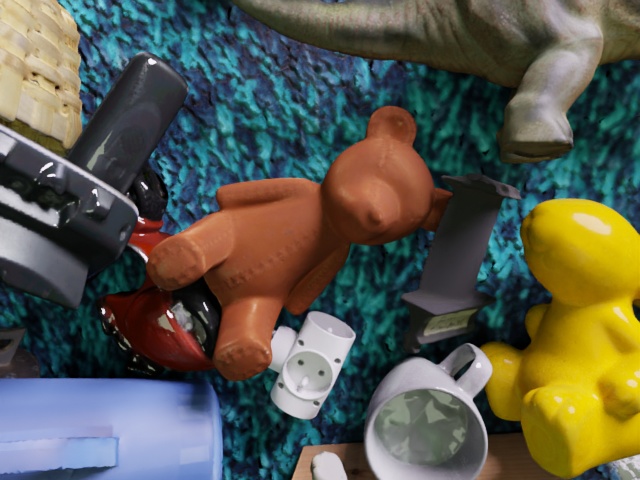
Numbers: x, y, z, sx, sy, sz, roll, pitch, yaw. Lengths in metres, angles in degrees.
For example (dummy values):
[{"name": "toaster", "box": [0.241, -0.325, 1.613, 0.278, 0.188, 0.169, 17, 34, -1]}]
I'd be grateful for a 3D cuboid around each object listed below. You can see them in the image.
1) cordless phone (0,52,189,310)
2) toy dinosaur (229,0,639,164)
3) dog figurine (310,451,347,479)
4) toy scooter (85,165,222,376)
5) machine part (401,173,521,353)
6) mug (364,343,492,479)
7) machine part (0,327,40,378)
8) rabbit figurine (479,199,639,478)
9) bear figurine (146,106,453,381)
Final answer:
[{"name": "cordless phone", "box": [-0.172, -0.062, 0.348, 0.089, 0.146, 0.184, 22, 80, 46]}, {"name": "toy dinosaur", "box": [0.152, -0.151, 0.359, 0.472, 0.105, 0.198, -4, 90, 0]}, {"name": "dog figurine", "box": [-0.012, 0.261, 0.361, 0.172, 0.121, 0.190, 43, 115, 4]}, {"name": "toy scooter", "box": [-0.157, 0.041, 0.444, 0.135, 0.075, 0.184, -30, 90, 11]}, {"name": "machine part", "box": [0.104, 0.018, 0.398, 0.084, 0.039, 0.138, -5, 118, -30]}, {"name": "mug", "box": [0.080, 0.120, 0.404, 0.081, 0.107, 0.109, 34, 96, 1]}, {"name": "machine part", "box": [-0.325, 0.178, 0.488, 0.079, 0.079, 0.243, 31, 101, 3]}, {"name": "rabbit figurine", "box": [0.194, 0.054, 0.371, 0.162, 0.122, 0.173, -10, 96, 5]}, {"name": "bear figurine", "box": [-0.001, -0.003, 0.390, 0.196, 0.132, 0.120, -23, 108, 16]}]
